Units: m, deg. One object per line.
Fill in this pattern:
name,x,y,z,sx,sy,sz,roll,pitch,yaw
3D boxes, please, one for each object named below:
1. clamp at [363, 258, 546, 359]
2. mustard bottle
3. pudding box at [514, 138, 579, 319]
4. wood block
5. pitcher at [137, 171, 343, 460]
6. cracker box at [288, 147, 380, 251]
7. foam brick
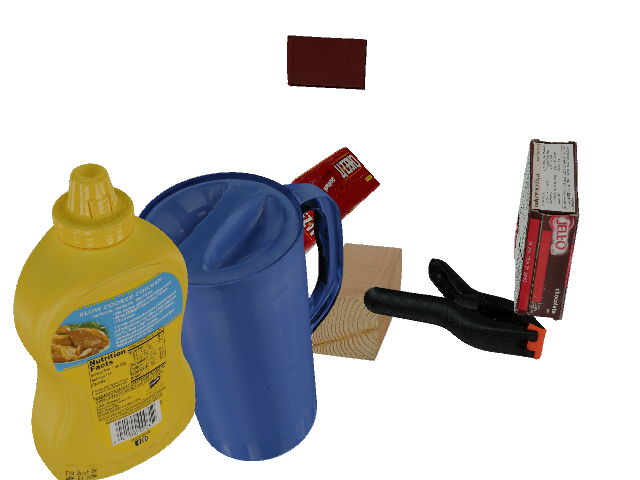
clamp,0.140,0.063,1.016,0.172,0.039,0.120,21,35,26
mustard bottle,-0.118,0.043,0.584,0.096,0.192,0.058,-23,45,-30
pudding box,0.166,-0.011,0.782,0.039,0.090,0.113,6,33,6
wood block,0.055,0.082,1.515,0.091,0.090,0.206,6,21,11
pitcher,-0.059,0.068,0.897,0.149,0.243,0.145,2,43,11
cracker box,-0.047,-0.005,1.255,0.214,0.072,0.164,-42,0,29
foam brick,0.006,-0.182,1.094,0.078,0.051,0.053,2,11,-6
